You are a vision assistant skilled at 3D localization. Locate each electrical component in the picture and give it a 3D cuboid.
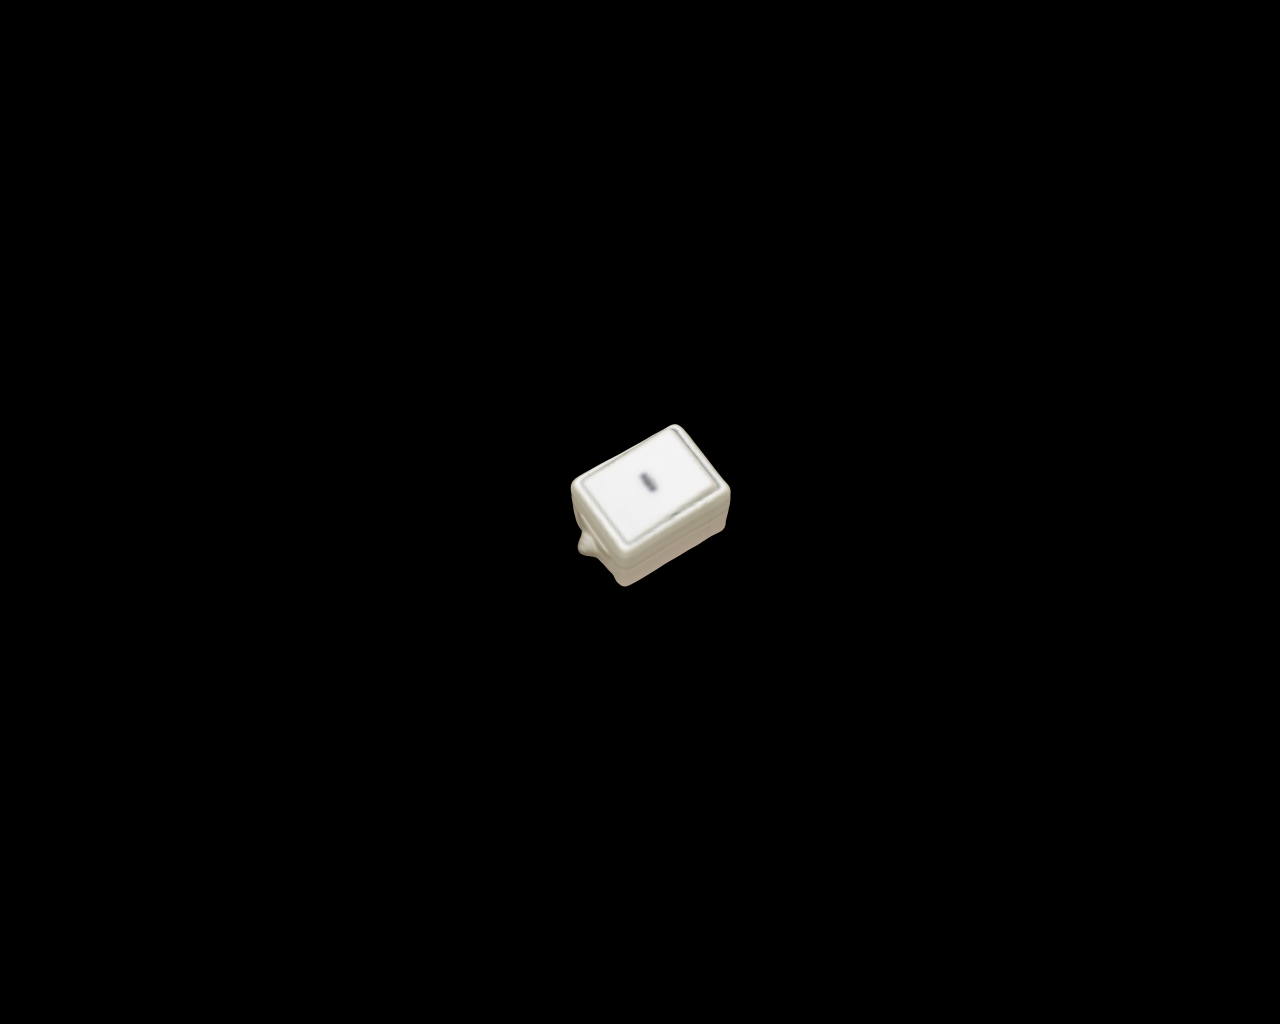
[{"bbox_3d":[0.001,-0.003,0.650,0.096,0.062,0.061,-30,-23,-14],"label":"electrical component"}]
